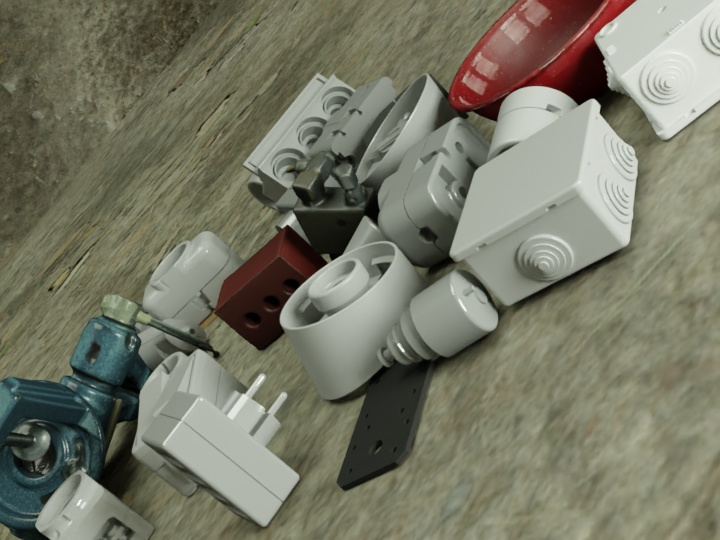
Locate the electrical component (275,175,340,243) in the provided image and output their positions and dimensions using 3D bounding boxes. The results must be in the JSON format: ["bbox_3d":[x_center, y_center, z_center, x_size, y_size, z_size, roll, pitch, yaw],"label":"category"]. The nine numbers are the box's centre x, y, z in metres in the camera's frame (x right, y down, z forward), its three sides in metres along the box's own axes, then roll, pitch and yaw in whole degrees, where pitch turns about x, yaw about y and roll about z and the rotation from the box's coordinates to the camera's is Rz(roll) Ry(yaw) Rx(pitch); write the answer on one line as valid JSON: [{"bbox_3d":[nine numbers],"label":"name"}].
[{"bbox_3d":[-0.047,-0.040,0.924,0.076,0.047,0.066,-51,20,-12],"label":"electrical component"}]

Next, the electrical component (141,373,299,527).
[{"bbox_3d":[-0.074,0.099,0.657,0.075,0.083,0.047,-54,21,-19],"label":"electrical component"}]

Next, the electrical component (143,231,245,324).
[{"bbox_3d":[-0.164,0.011,1.048,0.095,0.059,0.053,-43,20,10],"label":"electrical component"}]

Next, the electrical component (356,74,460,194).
[{"bbox_3d":[0.037,-0.096,0.832,0.099,0.064,0.099,-39,22,19],"label":"electrical component"}]

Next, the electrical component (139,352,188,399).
[{"bbox_3d":[-0.141,0.098,0.851,0.055,0.047,0.055,-40,21,18],"label":"electrical component"}]

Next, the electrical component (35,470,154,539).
[{"bbox_3d":[-0.198,0.185,0.789,0.050,0.056,0.089,-53,20,-16],"label":"electrical component"}]

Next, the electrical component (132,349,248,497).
[{"bbox_3d":[-0.124,0.110,0.773,0.062,0.061,0.096,-41,20,15],"label":"electrical component"}]

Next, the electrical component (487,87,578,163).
[{"bbox_3d":[0.109,-0.078,0.669,0.055,0.055,0.047,-26,32,45],"label":"electrical component"}]

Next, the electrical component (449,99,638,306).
[{"bbox_3d":[0.105,-0.036,0.598,0.100,0.048,0.099,-31,23,35],"label":"electrical component"}]

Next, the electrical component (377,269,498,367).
[{"bbox_3d":[0.042,0.032,0.612,0.078,0.040,0.040,-36,22,29],"label":"electrical component"}]

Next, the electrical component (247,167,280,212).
[{"bbox_3d":[-0.081,-0.092,1.085,0.055,0.055,0.047,-9,46,60],"label":"electrical component"}]

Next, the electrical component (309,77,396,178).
[{"bbox_3d":[0.002,-0.124,0.981,0.089,0.050,0.056,-54,21,-18],"label":"electrical component"}]

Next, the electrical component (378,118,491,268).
[{"bbox_3d":[0.052,-0.051,0.730,0.059,0.054,0.095,-30,26,39],"label":"electrical component"}]

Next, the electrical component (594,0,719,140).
[{"bbox_3d":[0.188,-0.134,0.620,0.100,0.048,0.099,-39,21,20],"label":"electrical component"}]

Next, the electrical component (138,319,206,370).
[{"bbox_3d":[-0.176,0.068,0.986,0.081,0.043,0.043,-27,28,43],"label":"electrical component"}]

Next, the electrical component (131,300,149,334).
[{"bbox_3d":[-0.222,0.077,1.042,0.058,0.057,0.078,-28,27,41],"label":"electrical component"}]

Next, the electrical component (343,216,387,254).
[{"bbox_3d":[0.000,0.000,0.762,0.065,0.044,0.044,-50,19,5],"label":"electrical component"}]

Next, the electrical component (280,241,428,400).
[{"bbox_3d":[-0.002,0.030,0.698,0.099,0.064,0.099,-30,20,12],"label":"electrical component"}]

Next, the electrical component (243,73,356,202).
[{"bbox_3d":[-0.044,-0.118,1.033,0.121,0.079,0.063,-54,-8,-19],"label":"electrical component"}]
